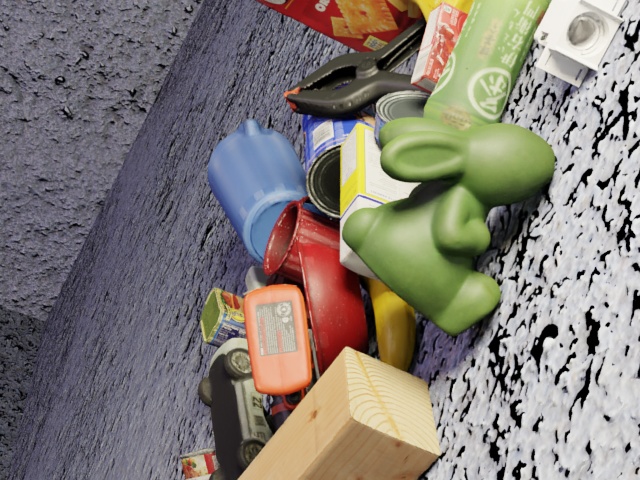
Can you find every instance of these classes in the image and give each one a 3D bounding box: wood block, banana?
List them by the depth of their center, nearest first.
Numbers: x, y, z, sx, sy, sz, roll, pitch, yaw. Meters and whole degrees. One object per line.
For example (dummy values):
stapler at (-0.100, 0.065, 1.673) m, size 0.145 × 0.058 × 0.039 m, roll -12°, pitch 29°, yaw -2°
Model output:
wood block at (0.006, 0.206, 0.940) m, size 0.206 × 0.090 × 0.091 m, roll -54°, pitch 22°, yaw 29°
banana at (0.063, 0.068, 1.039) m, size 0.070 × 0.037 × 0.198 m, roll -58°, pitch 21°, yaw 29°

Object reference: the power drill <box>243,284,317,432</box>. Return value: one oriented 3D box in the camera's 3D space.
power drill at (-0.031, 0.136, 1.034) m, size 0.187 × 0.057 × 0.184 m, roll 84°, pitch 177°, yaw -67°

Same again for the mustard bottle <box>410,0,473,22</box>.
mustard bottle at (0.125, -0.295, 1.151) m, size 0.192 × 0.058 × 0.096 m, roll 64°, pitch 142°, yaw 42°

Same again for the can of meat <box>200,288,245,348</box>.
can of meat at (-0.107, 0.112, 1.396) m, size 0.057 × 0.083 × 0.102 m, roll -63°, pitch 19°, yaw 14°

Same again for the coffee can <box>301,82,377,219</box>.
coffee can at (0.032, -0.104, 1.218) m, size 0.103 × 0.102 × 0.140 m, roll -57°, pitch 21°, yaw 31°

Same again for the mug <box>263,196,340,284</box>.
mug at (-0.008, 0.002, 1.244) m, size 0.093 × 0.081 × 0.117 m, roll -45°, pitch 29°, yaw 50°

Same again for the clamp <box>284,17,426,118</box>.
clamp at (0.063, -0.188, 1.181) m, size 0.210 × 0.036 × 0.164 m, roll -10°, pitch 43°, yaw 23°

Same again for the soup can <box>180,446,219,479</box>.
soup can at (-0.110, 0.280, 1.176) m, size 0.069 × 0.068 × 0.102 m, roll -29°, pitch 74°, yaw 63°

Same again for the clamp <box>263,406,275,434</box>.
clamp at (-0.059, 0.238, 1.176) m, size 0.172 × 0.039 × 0.120 m, roll -159°, pitch 64°, yaw -67°

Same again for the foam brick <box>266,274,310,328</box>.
foam brick at (-0.034, 0.072, 1.286) m, size 0.053 × 0.051 × 0.078 m, roll -49°, pitch 26°, yaw 44°

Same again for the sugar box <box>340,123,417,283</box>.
sugar box at (0.067, -0.032, 1.051) m, size 0.048 × 0.093 × 0.176 m, roll -53°, pitch 23°, yaw 41°

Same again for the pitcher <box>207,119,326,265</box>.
pitcher at (-0.067, -0.045, 1.421) m, size 0.145 × 0.149 × 0.243 m, roll -49°, pitch 25°, yaw 9°

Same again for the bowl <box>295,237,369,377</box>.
bowl at (0.015, 0.072, 1.075) m, size 0.162 × 0.055 × 0.162 m, roll 170°, pitch 90°, yaw -89°

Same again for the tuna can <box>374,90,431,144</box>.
tuna can at (0.097, -0.115, 1.069) m, size 0.086 × 0.086 × 0.034 m, roll -95°, pitch 8°, yaw -54°

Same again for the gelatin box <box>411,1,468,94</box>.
gelatin box at (0.137, -0.181, 1.057) m, size 0.030 × 0.073 × 0.089 m, roll -25°, pitch 45°, yaw 63°

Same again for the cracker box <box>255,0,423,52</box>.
cracker box at (0.032, -0.311, 1.273) m, size 0.164 × 0.213 × 0.072 m, roll -36°, pitch 36°, yaw 58°
